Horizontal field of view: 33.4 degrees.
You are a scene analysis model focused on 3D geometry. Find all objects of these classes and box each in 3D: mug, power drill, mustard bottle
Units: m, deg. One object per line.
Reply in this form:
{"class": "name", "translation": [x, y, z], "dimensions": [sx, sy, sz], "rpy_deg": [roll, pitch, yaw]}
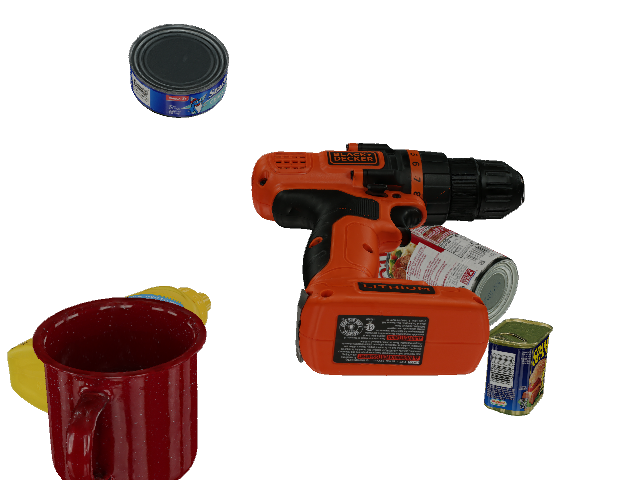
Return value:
{"class": "mug", "translation": [-0.111, 0.092, 0.581], "dimensions": [0.093, 0.081, 0.117], "rpy_deg": [4, 22, 5]}
{"class": "power drill", "translation": [0.050, 0.004, 0.660], "dimensions": [0.184, 0.057, 0.187], "rpy_deg": [-1, 33, -4]}
{"class": "mustard bottle", "translation": [-0.151, 0.079, 0.860], "dimensions": [0.096, 0.058, 0.191], "rpy_deg": [6, 19, 30]}

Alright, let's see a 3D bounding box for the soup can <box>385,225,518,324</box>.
{"class": "soup can", "translation": [0.119, 0.028, 0.964], "dimensions": [0.068, 0.068, 0.102], "rpy_deg": [0, 21, -46]}

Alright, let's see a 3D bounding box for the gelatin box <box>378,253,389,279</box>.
{"class": "gelatin box", "translation": [0.070, 0.018, 1.291], "dimensions": [0.073, 0.089, 0.030], "rpy_deg": [1, 30, 16]}

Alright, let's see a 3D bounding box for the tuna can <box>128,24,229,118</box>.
{"class": "tuna can", "translation": [-0.123, -0.147, 0.929], "dimensions": [0.086, 0.086, 0.034], "rpy_deg": [0, -37, -8]}

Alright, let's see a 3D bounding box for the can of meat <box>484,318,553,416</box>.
{"class": "can of meat", "translation": [0.220, 0.141, 1.193], "dimensions": [0.058, 0.084, 0.102], "rpy_deg": [8, 12, 24]}
